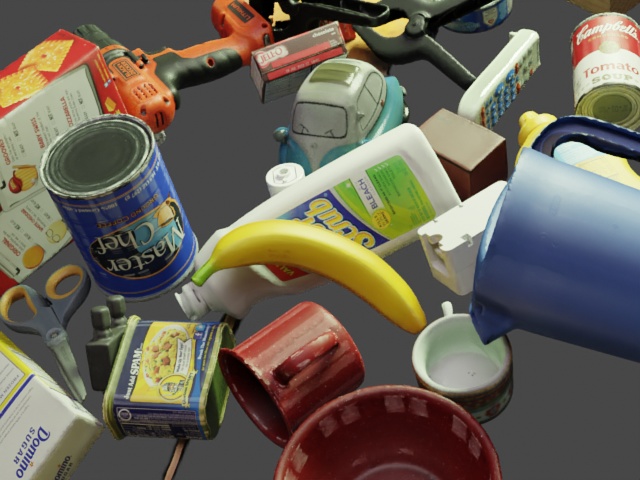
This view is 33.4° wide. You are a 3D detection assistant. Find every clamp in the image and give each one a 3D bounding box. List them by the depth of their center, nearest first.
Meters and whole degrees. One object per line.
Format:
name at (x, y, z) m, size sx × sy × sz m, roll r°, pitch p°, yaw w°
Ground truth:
clamp at (0.109, -0.207, 1.101) m, size 0.172 × 0.039 × 0.120 m, roll 1°, pitch 70°, yaw 31°
clamp at (-0.018, -0.250, 1.109) m, size 0.036 × 0.210 × 0.164 m, roll -41°, pitch 89°, yaw -27°

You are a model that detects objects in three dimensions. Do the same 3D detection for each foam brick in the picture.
foam brick at (0.126, -0.075, 0.976) m, size 0.053 × 0.051 × 0.078 m, roll -40°, pitch 51°, yaw -22°

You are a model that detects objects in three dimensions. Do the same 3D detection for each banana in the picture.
banana at (-0.003, 0.024, 0.875) m, size 0.197 × 0.037 × 0.069 m, roll 13°, pitch 92°, yaw -6°

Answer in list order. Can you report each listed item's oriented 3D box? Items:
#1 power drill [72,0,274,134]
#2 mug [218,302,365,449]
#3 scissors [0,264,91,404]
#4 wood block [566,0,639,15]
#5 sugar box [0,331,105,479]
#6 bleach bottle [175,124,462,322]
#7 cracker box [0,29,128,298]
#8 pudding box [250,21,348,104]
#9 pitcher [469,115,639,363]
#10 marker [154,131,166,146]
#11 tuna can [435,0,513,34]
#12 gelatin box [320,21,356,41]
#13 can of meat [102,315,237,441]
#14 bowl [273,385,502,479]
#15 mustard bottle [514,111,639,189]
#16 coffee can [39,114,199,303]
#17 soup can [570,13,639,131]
power drill at (-0.157, -0.202, 1.146) m, size 0.187 × 0.057 × 0.185 m, roll -29°, pitch 53°, yaw -19°
mug at (-0.017, 0.097, 0.819) m, size 0.081 × 0.117 × 0.093 m, roll -34°, pitch 79°, yaw -23°
scissors at (-0.216, 0.072, 0.929) m, size 0.096 × 0.016 × 0.202 m, roll -39°, pitch 38°, yaw -23°
wood block at (0.262, -0.326, 1.142) m, size 0.090 × 0.090 × 0.206 m, roll -36°, pitch 49°, yaw -18°
sugar box at (-0.263, 0.140, 0.875) m, size 0.176 × 0.048 × 0.093 m, roll 33°, pitch 84°, yaw 33°
bleach bottle at (-0.006, 0.001, 0.924) m, size 0.250 × 0.102 × 0.068 m, roll -31°, pitch 10°, yaw -4°
cracker box at (-0.276, -0.069, 1.000) m, size 0.072 × 0.164 × 0.213 m, roll 29°, pitch 61°, yaw 37°
pudding box at (-0.023, -0.177, 1.072) m, size 0.090 × 0.113 × 0.039 m, roll -20°, pitch 87°, yaw -5°
pitcher at (0.240, 0.019, 0.777) m, size 0.243 × 0.149 × 0.144 m, roll 18°, pitch 31°, yaw 9°
marker at (-0.187, -0.144, 1.144) m, size 0.020 × 0.020 × 0.121 m, roll -21°, pitch 47°, yaw -4°
tuna can at (0.164, -0.260, 1.146) m, size 0.086 × 0.034 × 0.086 m, roll -8°, pitch 47°, yaw 8°
gelatin box at (0.005, -0.266, 1.167) m, size 0.030 × 0.073 × 0.089 m, roll -23°, pitch 47°, yaw -7°
can of meat at (-0.119, 0.113, 0.868) m, size 0.084 × 0.057 × 0.102 m, roll 0°, pitch 49°, yaw 12°
bowl at (0.049, 0.185, 0.757) m, size 0.162 × 0.055 × 0.162 m, roll -8°, pitch 47°, yaw 8°
mustard bottle at (0.223, -0.050, 0.922) m, size 0.096 × 0.058 × 0.192 m, roll -25°, pitch 47°, yaw -2°
coffee can at (-0.176, -0.027, 0.951) m, size 0.103 × 0.140 × 0.103 m, roll -7°, pitch 47°, yaw 8°
soup can at (0.270, -0.154, 0.999) m, size 0.068 × 0.068 × 0.102 m, roll -2°, pitch 49°, yaw 13°
